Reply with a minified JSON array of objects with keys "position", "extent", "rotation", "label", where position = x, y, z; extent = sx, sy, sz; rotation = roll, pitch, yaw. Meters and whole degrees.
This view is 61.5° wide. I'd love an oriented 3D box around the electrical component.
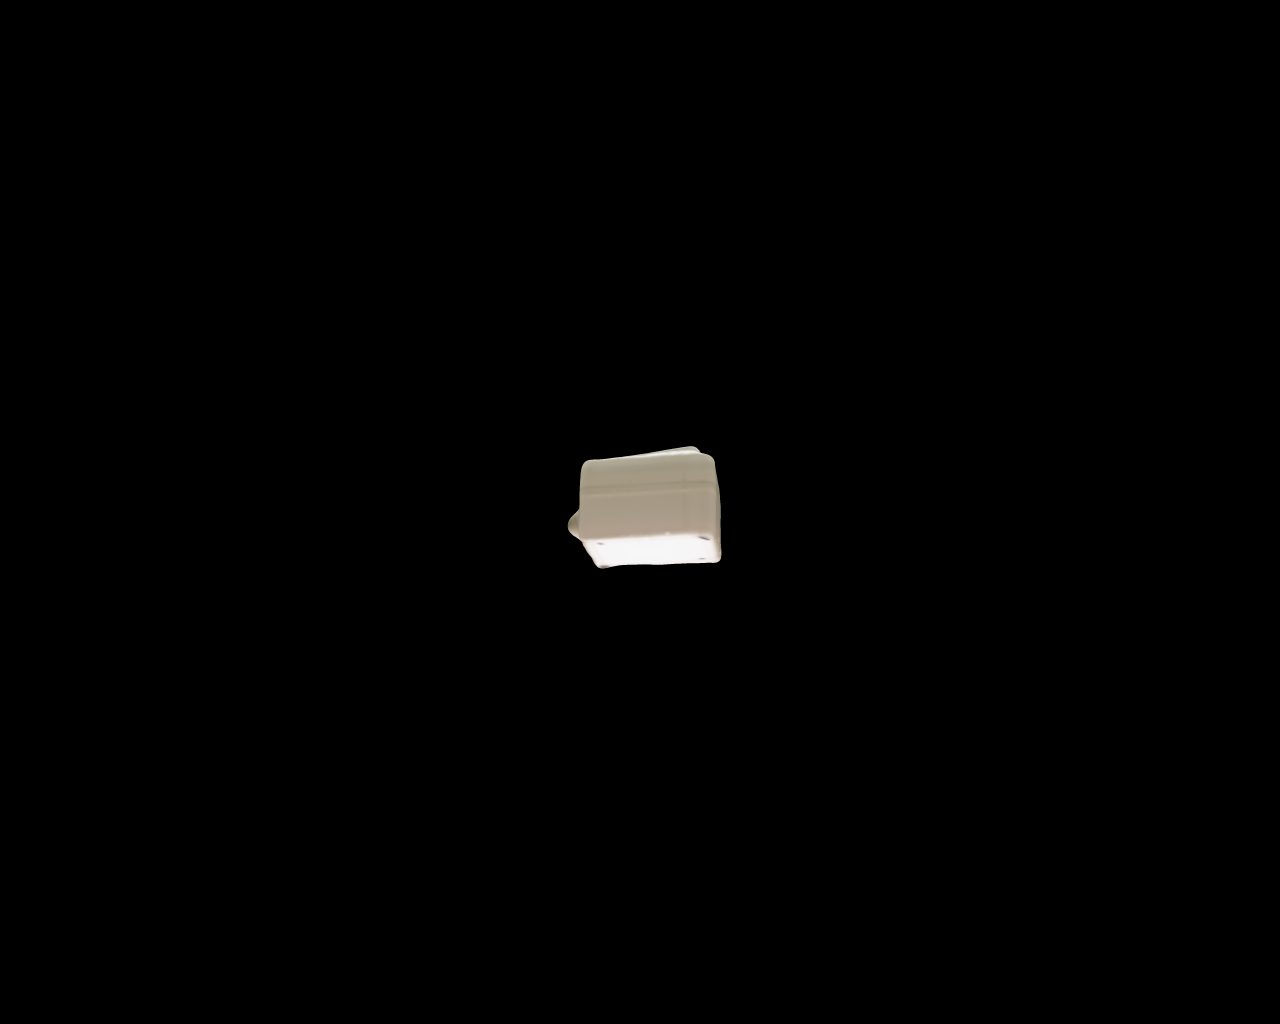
[{"position":[0.001,-0.003,0.650],"extent":[0.096,0.061,0.061],"rotation":[-2,-19,7],"label":"electrical component"}]
